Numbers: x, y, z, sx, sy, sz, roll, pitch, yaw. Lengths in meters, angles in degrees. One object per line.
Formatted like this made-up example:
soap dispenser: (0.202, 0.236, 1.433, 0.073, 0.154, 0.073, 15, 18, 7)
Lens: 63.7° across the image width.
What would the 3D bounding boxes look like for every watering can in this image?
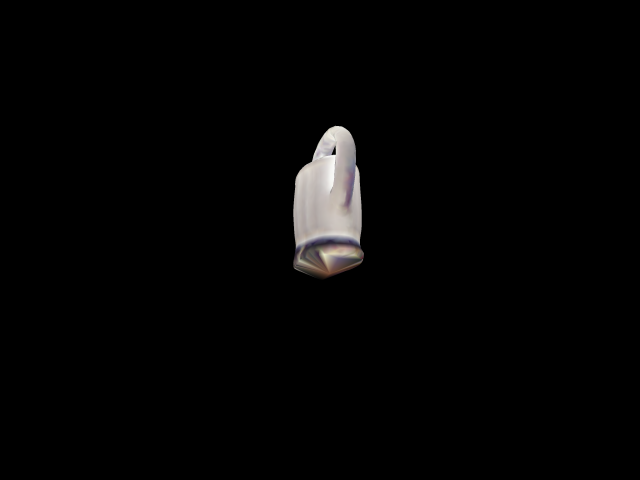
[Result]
watering can: (0.003, -0.043, 0.850, 0.104, 0.228, 0.342, 4, -18, -12)
